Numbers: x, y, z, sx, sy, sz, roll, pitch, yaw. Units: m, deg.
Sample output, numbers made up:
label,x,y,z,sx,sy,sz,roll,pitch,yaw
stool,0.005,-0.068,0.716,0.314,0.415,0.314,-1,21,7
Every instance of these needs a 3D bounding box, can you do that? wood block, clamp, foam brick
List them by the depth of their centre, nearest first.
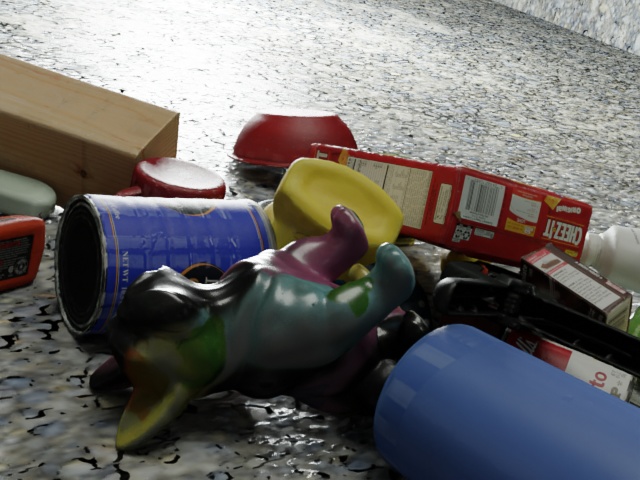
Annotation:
label,x,y,z,sx,sy,sz,roll,pitch,yaw
clamp,0.132,0.044,0.781,0.164,0.036,0.210,19,6,-16
foam brick,0.140,0.062,0.915,0.053,0.051,0.078,20,34,19
wood block,-0.246,-0.095,1.000,0.206,0.091,0.090,19,38,11

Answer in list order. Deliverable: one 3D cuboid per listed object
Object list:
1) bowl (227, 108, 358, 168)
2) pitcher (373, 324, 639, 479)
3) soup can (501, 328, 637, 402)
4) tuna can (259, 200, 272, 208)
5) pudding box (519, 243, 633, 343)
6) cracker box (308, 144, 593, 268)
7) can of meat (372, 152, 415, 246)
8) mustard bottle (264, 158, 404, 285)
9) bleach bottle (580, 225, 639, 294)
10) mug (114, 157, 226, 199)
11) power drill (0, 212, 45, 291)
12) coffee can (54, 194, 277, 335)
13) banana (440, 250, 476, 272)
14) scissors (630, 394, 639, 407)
label,x,y,z,sx,sy,sz,roll,pitch,yaw
bowl,-0.026,-0.121,1.235,0.162,0.055,0.162,3,12,-1
pitcher,0.157,0.144,0.643,0.243,0.145,0.149,30,-9,41
soup can,0.180,0.114,0.810,0.102,0.068,0.068,21,22,15
tuna can,-0.026,-0.008,1.029,0.086,0.034,0.086,13,21,-5
pudding box,0.201,0.071,0.864,0.039,0.113,0.090,-25,43,-30
cracker box,0.107,-0.029,0.961,0.163,0.072,0.214,12,2,-35
can of meat,0.061,-0.043,1.104,0.101,0.084,0.058,-1,26,-35
mustard bottle,-0.006,0.001,0.869,0.096,0.058,0.192,27,-23,-5
bleach bottle,0.356,0.027,0.989,0.250,0.068,0.102,11,20,-3
mug,-0.137,-0.020,0.920,0.117,0.081,0.093,-3,27,-39
power drill,-0.321,-0.016,0.822,0.188,0.057,0.184,26,23,27
coffee can,-0.117,0.018,0.806,0.140,0.103,0.103,1,25,-32
banana,0.168,0.017,1.091,0.070,0.037,0.197,26,23,19
scissors,0.210,0.089,0.960,0.202,0.016,0.096,24,28,24
